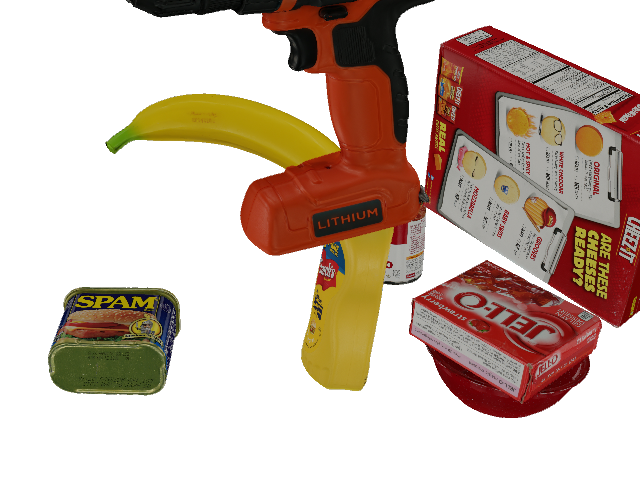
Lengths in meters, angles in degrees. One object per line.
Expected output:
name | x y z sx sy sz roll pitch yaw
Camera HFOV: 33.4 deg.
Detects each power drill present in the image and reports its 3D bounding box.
power drill | -0.009 -0.086 0.570 0.184 0.188 0.057 -13 36 -18

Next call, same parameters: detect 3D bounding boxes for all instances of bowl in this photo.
bowl | 0.179 0.126 1.049 0.162 0.055 0.162 5 26 -2

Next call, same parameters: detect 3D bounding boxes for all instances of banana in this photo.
banana | -0.053 -0.071 0.783 0.198 0.069 0.037 12 -20 8

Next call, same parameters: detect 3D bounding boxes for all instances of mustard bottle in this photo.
mustard bottle | 0.027 0.029 0.940 0.058 0.192 0.096 6 18 -13

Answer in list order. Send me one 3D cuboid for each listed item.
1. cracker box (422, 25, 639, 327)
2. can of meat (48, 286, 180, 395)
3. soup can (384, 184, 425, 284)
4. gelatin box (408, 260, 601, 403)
cracker box | 0.187 -0.057 0.858 0.072 0.164 0.214 -28 47 -33
can of meat | -0.174 0.085 0.906 0.102 0.057 0.084 1 29 -1
soup can | 0.084 -0.010 1.203 0.068 0.102 0.068 1 24 0
gelatin box | 0.110 0.051 0.638 0.073 0.030 0.089 -24 40 -39
